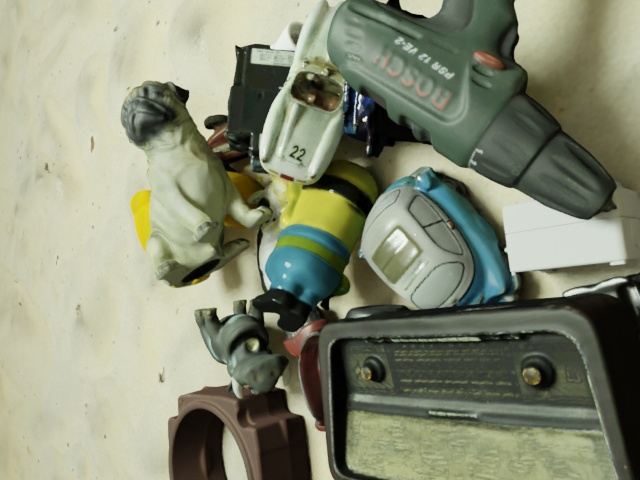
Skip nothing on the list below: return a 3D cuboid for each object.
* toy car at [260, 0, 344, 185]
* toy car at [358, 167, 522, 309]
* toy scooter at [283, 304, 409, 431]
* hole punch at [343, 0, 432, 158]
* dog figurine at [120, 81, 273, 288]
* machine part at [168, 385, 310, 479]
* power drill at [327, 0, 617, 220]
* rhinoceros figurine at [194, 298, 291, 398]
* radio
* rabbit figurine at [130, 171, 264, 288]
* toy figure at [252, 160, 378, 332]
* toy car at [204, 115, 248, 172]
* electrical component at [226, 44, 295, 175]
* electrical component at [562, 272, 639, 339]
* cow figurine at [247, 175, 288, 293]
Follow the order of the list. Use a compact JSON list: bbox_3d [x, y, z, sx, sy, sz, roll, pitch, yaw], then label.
[{"bbox_3d":[0.000,-0.150,0.532,0.056,0.073,0.201,113,177,-77],"label":"toy car"},{"bbox_3d":[0.090,0.011,0.473,0.109,0.103,0.162,-53,53,31],"label":"toy car"},{"bbox_3d":[0.028,0.134,0.550,0.184,0.075,0.135,-9,83,47],"label":"toy scooter"},{"bbox_3d":[0.065,-0.143,0.496,0.092,0.116,0.142,18,101,52],"label":"hole punch"},{"bbox_3d":[-0.166,-0.058,0.599,0.172,0.121,0.190,-42,76,28],"label":"dog figurine"},{"bbox_3d":[-0.109,0.288,0.675,0.202,0.087,0.201,-12,80,43],"label":"machine part"},{"bbox_3d":[0.135,-0.149,0.374,0.232,0.086,0.207,30,99,18],"label":"power drill"},{"bbox_3d":[-0.096,0.127,0.634,0.190,0.073,0.112,-179,82,-66],"label":"rhinoceros figurine"},{"bbox_3d":[0.102,0.112,0.378,0.230,0.073,0.131,-13,82,44],"label":"radio"},{"bbox_3d":[-0.146,-0.043,0.695,0.173,0.122,0.162,-17,112,20],"label":"rabbit figurine"},{"bbox_3d":[0.001,0.001,0.538,0.089,0.082,0.180,0,52,33],"label":"toy figure"},{"bbox_3d":[-0.095,-0.136,0.693,0.202,0.053,0.089,-8,87,43],"label":"toy car"},{"bbox_3d":[-0.042,-0.139,0.585,0.058,0.115,0.134,104,171,-79],"label":"electrical component"},{"bbox_3d":[0.219,0.082,0.365,0.048,0.075,0.119,-26,75,43],"label":"electrical component"},{"bbox_3d":[-0.042,-0.010,0.630,0.098,0.068,0.167,-21,74,49],"label":"cow figurine"}]
